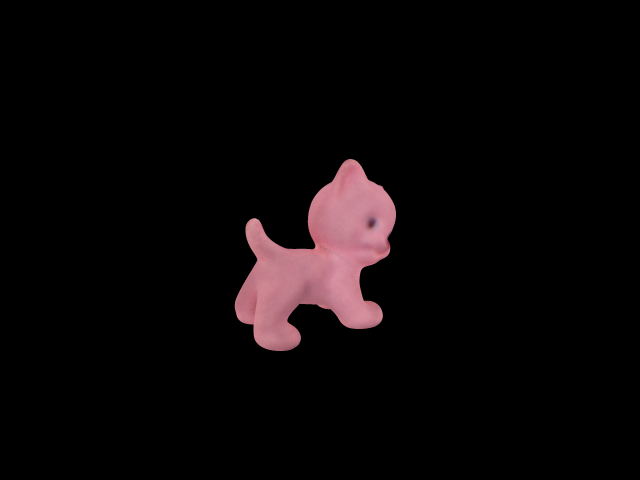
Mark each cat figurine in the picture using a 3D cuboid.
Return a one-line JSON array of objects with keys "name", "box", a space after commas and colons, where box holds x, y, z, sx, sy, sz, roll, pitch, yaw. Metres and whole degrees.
[{"name": "cat figurine", "box": [0.004, 0.001, 0.400, 0.128, 0.118, 0.067, -11, 21, -30]}]
